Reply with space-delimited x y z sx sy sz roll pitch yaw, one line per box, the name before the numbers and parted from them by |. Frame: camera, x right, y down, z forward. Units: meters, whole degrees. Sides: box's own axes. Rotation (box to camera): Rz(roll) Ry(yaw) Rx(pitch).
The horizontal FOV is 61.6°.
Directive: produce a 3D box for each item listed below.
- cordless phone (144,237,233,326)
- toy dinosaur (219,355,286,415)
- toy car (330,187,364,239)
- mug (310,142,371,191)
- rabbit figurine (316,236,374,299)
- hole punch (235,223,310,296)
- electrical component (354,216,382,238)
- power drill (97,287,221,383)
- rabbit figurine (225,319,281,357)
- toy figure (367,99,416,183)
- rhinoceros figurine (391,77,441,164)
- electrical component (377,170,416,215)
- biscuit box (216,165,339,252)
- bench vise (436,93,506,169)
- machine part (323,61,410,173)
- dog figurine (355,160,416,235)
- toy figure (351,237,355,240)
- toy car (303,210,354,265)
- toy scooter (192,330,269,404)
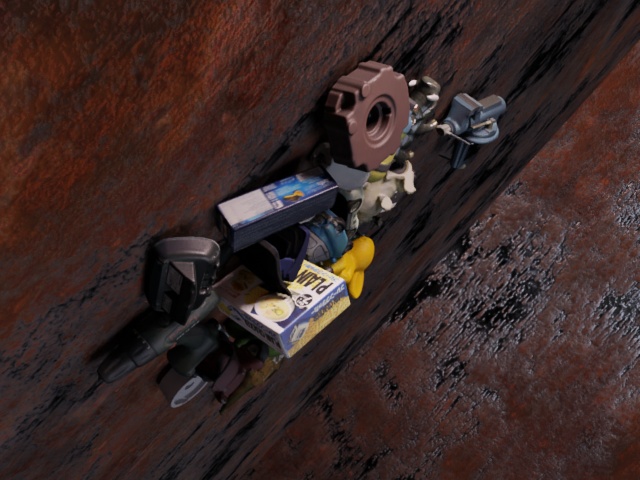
cordless phone | -0.185 0.031 0.854 0.184 0.089 0.146 -44 164 -47
toy dinosaur | -0.152 0.327 1.454 0.471 0.105 0.198 -46 165 10
toy car | 0.048 -0.065 1.142 0.056 0.074 0.201 -45 161 -23
mug | 0.040 -0.144 0.962 0.109 0.081 0.107 -50 152 22
rabbit figurine | 0.059 0.060 1.242 0.173 0.122 0.162 -30 126 -27
hole punch | -0.082 0.013 0.941 0.092 0.142 0.115 -40 149 -33
electrical component | 0.118 -0.035 1.403 0.102 0.045 0.078 -26 150 -47
power drill | -0.267 0.180 0.957 0.232 0.086 0.207 -45 154 -16
rabbit figurine | -0.120 0.197 1.178 0.159 0.121 0.170 -13 124 -18
toy figure | 0.119 -0.192 1.021 0.082 0.089 0.180 -5 138 -56
rhinoceros figurine | 0.179 -0.243 1.095 0.112 0.073 0.190 -7 139 -47
electrical component | 0.171 -0.133 1.308 0.115 0.058 0.134 -24 150 -54
biscuit box | -0.067 -0.055 0.878 0.203 0.059 0.062 -24 151 -25
bench vise | 0.381 -0.270 1.396 0.224 0.129 0.240 -38 152 -31
machine part | 0.082 -0.200 0.884 0.179 0.056 0.179 -28 130 -39
dog figurine | 0.125 -0.105 1.231 0.172 0.121 0.190 -36 172 -22
toy figure | 0.024 0.037 1.324 0.154 0.064 0.058 -29 -168 -32
toy car | -0.002 -0.003 1.101 0.103 0.109 0.161 -47 161 -10
toy scooter | -0.197 0.250 1.064 0.075 0.184 0.135 58 48 -44
